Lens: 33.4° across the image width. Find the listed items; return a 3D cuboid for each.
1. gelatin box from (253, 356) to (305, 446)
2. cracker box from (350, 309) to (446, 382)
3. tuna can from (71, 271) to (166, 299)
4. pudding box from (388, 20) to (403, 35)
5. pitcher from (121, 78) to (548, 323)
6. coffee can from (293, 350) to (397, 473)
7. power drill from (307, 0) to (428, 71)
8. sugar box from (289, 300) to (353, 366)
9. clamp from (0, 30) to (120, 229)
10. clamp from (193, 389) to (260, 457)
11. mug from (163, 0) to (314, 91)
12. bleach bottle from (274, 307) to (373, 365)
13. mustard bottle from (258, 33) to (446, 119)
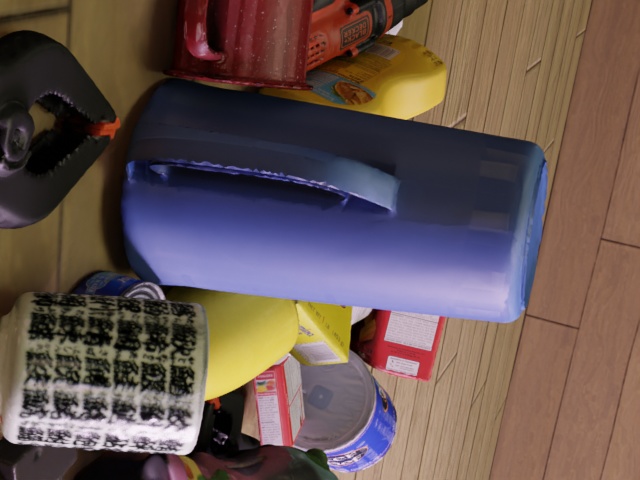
[{"bbox_3d":[-0.036,0.134,0.931,0.089,0.030,0.073,-48,132,-80],"label":"gelatin box"},{"bbox_3d":[0.085,0.024,1.100,0.164,0.072,0.214,-160,-96,-79],"label":"cracker box"},{"bbox_3d":[-0.128,0.062,0.645,0.086,0.034,0.086,15,90,-72],"label":"tuna can"},{"bbox_3d":[0.037,-0.206,0.921,0.090,0.039,0.113,-58,153,-35],"label":"pudding box"},{"bbox_3d":[0.008,-0.022,0.644,0.149,0.243,0.145,-60,154,-53],"label":"pitcher"},{"bbox_3d":[0.015,0.167,1.045,0.140,0.103,0.103,57,50,-66],"label":"coffee can"},{"bbox_3d":[0.025,-0.228,0.779,0.184,0.057,0.188,-36,137,-39],"label":"power drill"},{"bbox_3d":[-0.005,0.001,0.838,0.093,0.048,0.176,52,37,-47],"label":"sugar box"},{"bbox_3d":[-0.151,-0.056,0.474,0.209,0.036,0.165,-38,139,-65],"label":"clamp"},{"bbox_3d":[-0.081,0.165,0.859,0.120,0.039,0.171,-57,159,-48],"label":"clamp"},{"bbox_3d":[-0.050,-0.135,0.636,0.117,0.093,0.081,-18,116,-66],"label":"mug"},{"bbox_3d":[-0.015,0.044,0.925,0.250,0.068,0.102,-19,122,-66],"label":"bleach bottle"},{"bbox_3d":[0.008,-0.102,0.808,0.191,0.096,0.058,-34,137,-43],"label":"mustard bottle"}]
